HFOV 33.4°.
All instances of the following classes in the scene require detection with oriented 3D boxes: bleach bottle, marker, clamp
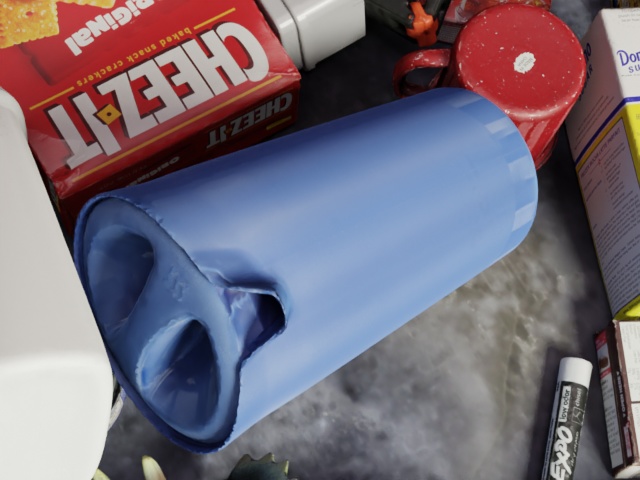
[{"bbox_3d":[-0.166,0.002,0.537,0.068,0.103,0.251,-3,42,-26],"label":"bleach bottle"},{"bbox_3d":[0.139,0.127,0.618,0.020,0.020,0.121,15,69,0],"label":"marker"},{"bbox_3d":[0.037,-0.201,0.708,0.120,0.039,0.171,-13,61,16],"label":"clamp"}]

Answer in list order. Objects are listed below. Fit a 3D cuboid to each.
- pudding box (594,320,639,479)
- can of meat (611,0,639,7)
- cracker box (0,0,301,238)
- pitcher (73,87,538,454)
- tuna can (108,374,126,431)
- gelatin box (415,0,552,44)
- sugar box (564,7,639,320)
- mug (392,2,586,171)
[{"bbox_3d":[0.226,0.092,0.629,0.113,0.039,0.090,0,68,-7],"label":"pudding box"},{"bbox_3d":[0.230,-0.160,0.700,0.057,0.084,0.102,5,69,-4],"label":"can of meat"},{"bbox_3d":[-0.135,-0.135,0.664,0.164,0.072,0.214,-29,75,-13],"label":"cracker box"},{"bbox_3d":[-0.004,0.001,0.576,0.242,0.145,0.149,-25,56,-36],"label":"pitcher"},{"bbox_3d":[-0.152,0.079,0.602,0.086,0.034,0.086,2,69,-5],"label":"tuna can"},{"bbox_3d":[0.111,-0.166,0.721,0.089,0.030,0.073,13,69,0],"label":"gelatin box"},{"bbox_3d":[0.193,-0.043,0.648,0.048,0.093,0.176,-3,70,-8],"label":"sugar box"},{"bbox_3d":[0.104,-0.096,0.666,0.117,0.081,0.093,12,69,-1],"label":"mug"}]
